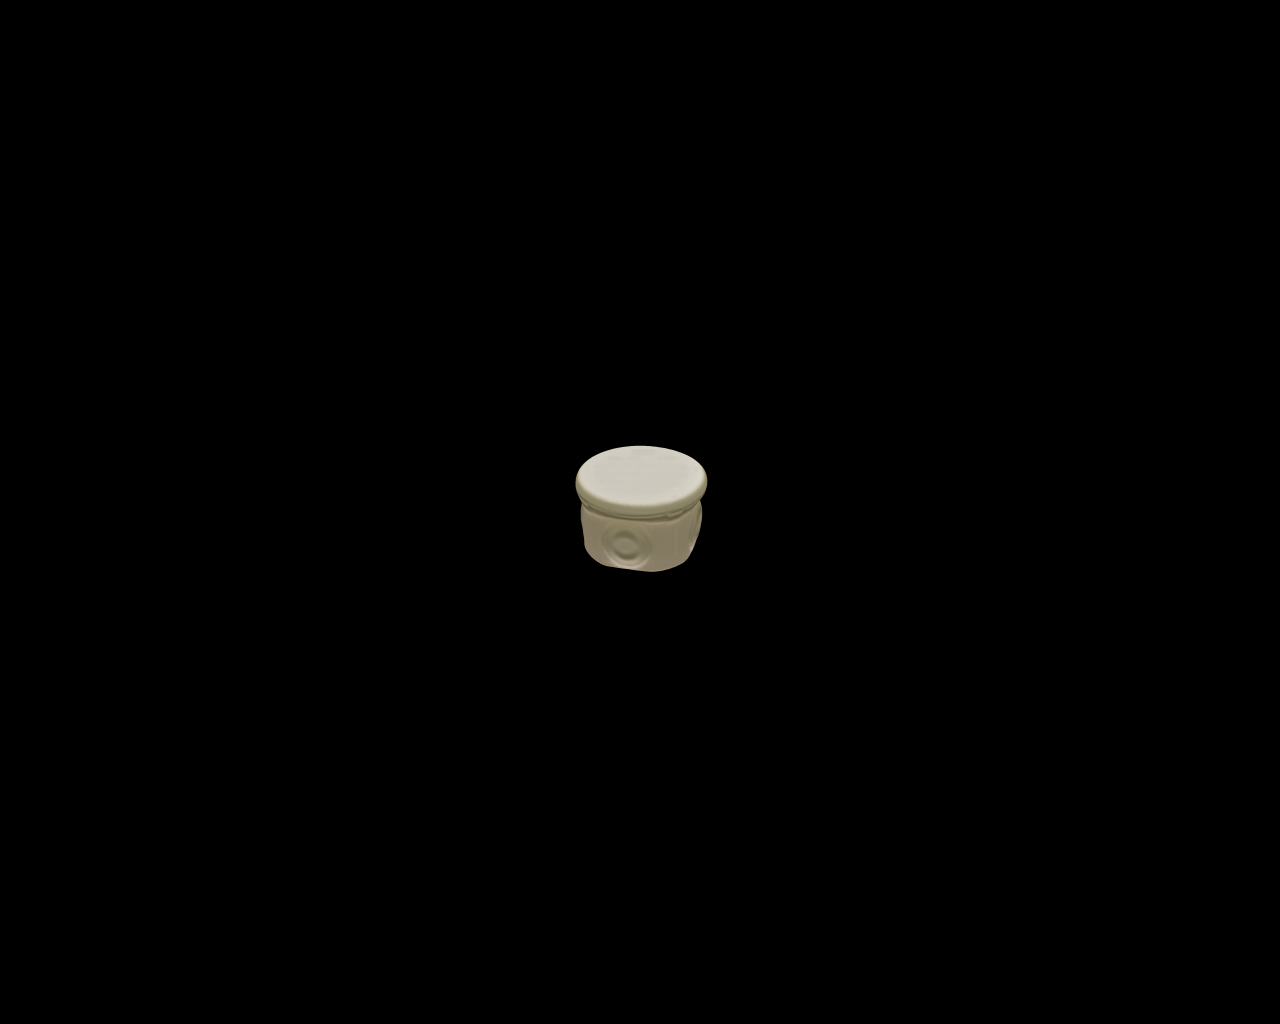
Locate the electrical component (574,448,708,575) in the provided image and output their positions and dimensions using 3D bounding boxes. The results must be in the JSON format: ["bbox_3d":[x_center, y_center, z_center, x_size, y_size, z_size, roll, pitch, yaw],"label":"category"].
[{"bbox_3d":[0.001,-0.003,0.650,0.080,0.050,0.080,0,31,0],"label":"electrical component"}]
